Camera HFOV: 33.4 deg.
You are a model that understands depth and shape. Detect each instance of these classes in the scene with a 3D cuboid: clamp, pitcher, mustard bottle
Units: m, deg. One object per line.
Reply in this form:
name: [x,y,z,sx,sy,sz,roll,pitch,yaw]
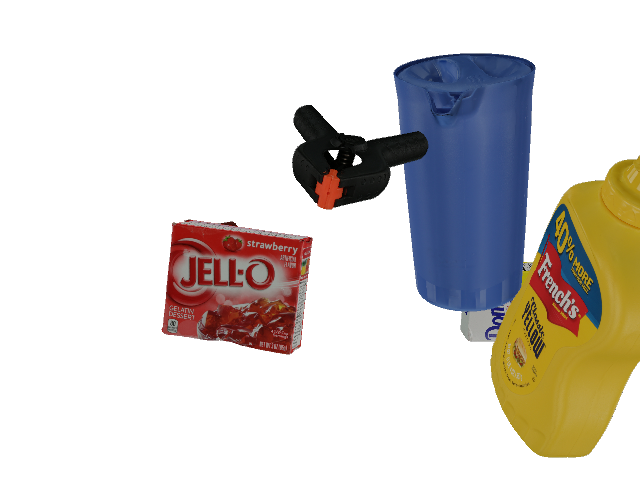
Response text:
clamp: [0.013,-0.072,0.883,0.120,0.039,0.171,13,22,16]
pitcher: [0.149,-0.062,1.064,0.149,0.243,0.145,-14,25,-21]
mustard bottle: [0.148,0.026,0.573,0.058,0.192,0.096,3,44,-12]

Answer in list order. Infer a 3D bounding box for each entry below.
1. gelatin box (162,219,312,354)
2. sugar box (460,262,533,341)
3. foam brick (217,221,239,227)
gelatin box: [-0.054,0.029,0.680,0.089,0.073,0.030,8,7,14]
sugar box: [0.261,0.074,1.282,0.176,0.093,0.048,-1,18,-7]
foam brick: [-0.090,0.024,1.029,0.052,0.051,0.078,-10,32,-31]
